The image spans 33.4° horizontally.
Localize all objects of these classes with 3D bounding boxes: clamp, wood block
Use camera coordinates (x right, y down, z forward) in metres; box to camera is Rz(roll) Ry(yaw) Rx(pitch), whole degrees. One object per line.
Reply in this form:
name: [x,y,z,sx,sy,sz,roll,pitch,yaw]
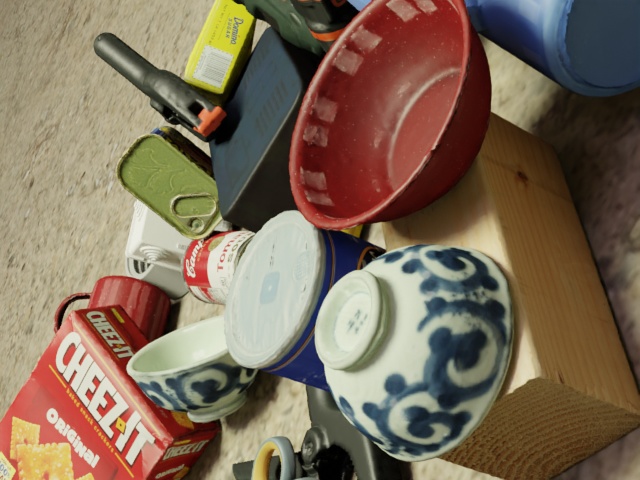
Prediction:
clamp: [-0.129,-0.123,0.964,0.039,0.120,0.172,-52,48,1]
wood block: [0.105,0.027,0.633,0.090,0.090,0.206,-43,38,35]
clamp: [0.007,0.140,0.763,0.210,0.036,0.164,29,104,58]

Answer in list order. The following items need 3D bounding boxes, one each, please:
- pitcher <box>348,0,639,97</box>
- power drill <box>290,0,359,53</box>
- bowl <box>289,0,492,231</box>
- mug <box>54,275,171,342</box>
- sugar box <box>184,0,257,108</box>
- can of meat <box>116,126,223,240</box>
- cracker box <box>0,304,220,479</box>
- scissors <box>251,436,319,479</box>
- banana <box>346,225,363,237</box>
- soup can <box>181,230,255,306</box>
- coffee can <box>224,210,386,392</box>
pitcher: [0.124,-0.183,0.696,0.149,0.144,0.243,-64,32,22]
power drill: [0.054,-0.231,0.829,0.187,0.184,0.057,-48,44,-14]
bowl: [0.050,-0.073,0.638,0.162,0.055,0.162,-36,43,41]
mug: [-0.210,0.086,1.081,0.093,0.117,0.081,95,-174,-63]
sugar box: [-0.099,-0.168,1.058,0.176,0.048,0.093,118,174,-81]
can of meat: [-0.127,-0.055,0.965,0.057,0.102,0.084,-49,8,11]
cracker box: [-0.213,0.192,0.983,0.164,0.072,0.214,46,115,23]
scissors: [-0.049,0.222,0.786,0.202,0.016,0.096,-56,42,38]
banana: [0.001,0.009,0.862,0.070,0.037,0.198,27,94,61]
soup can: [-0.069,0.025,0.934,0.102,0.068,0.068,1,72,58]
coffee can: [0.023,0.052,0.697,0.103,0.140,0.103,-36,43,42]
